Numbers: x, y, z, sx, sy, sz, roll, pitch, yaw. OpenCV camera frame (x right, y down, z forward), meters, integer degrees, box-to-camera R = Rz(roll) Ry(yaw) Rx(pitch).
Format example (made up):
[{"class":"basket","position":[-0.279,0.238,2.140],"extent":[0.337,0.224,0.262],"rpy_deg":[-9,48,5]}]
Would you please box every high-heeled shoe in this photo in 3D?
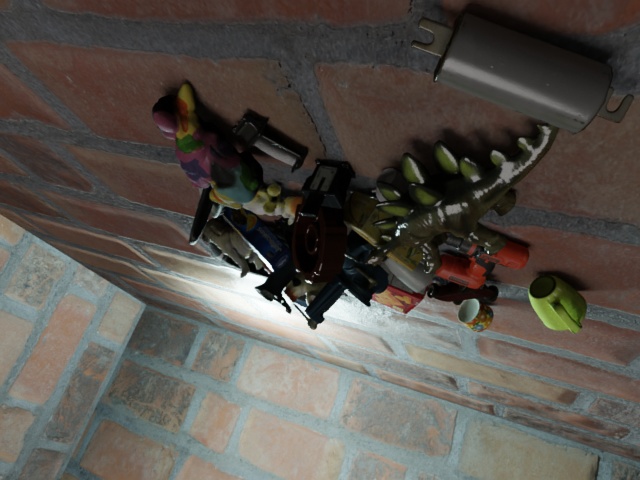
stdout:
[{"class":"high-heeled shoe","position":[-0.219,0.059,1.583],"extent":[0.145,0.086,0.248],"rpy_deg":[34,-176,23]}]

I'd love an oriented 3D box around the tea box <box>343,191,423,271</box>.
[{"class":"tea box","position":[0.126,-0.018,1.055],"extent":[0.169,0.068,0.098],"rpy_deg":[35,180,-36]}]

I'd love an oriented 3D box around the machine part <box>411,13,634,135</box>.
[{"class":"machine part","position":[0.215,-0.179,0.581],"extent":[0.243,0.079,0.079],"rpy_deg":[21,160,0]}]

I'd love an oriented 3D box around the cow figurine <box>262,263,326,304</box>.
[{"class":"cow figurine","position":[-0.043,0.097,1.377],"extent":[0.195,0.127,0.085],"rpy_deg":[46,177,25]}]

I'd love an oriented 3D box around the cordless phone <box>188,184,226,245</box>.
[{"class":"cordless phone","position":[-0.251,-0.065,1.184],"extent":[0.089,0.184,0.146],"rpy_deg":[21,160,-13]}]

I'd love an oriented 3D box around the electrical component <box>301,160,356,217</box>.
[{"class":"electrical component","position":[0.009,-0.085,0.968],"extent":[0.075,0.119,0.047],"rpy_deg":[8,155,27]}]

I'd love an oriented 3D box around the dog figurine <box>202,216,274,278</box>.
[{"class":"dog figurine","position":[-0.218,-0.020,1.424],"extent":[0.191,0.172,0.121],"rpy_deg":[43,-158,11]}]

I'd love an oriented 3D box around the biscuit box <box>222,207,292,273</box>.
[{"class":"biscuit box","position":[-0.153,-0.016,1.265],"extent":[0.203,0.059,0.062],"rpy_deg":[44,167,21]}]

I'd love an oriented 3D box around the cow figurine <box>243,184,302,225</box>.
[{"class":"cow figurine","position":[-0.101,-0.077,1.171],"extent":[0.167,0.068,0.098],"rpy_deg":[20,166,14]}]

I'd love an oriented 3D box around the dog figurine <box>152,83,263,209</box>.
[{"class":"dog figurine","position":[-0.209,-0.171,0.969],"extent":[0.192,0.108,0.219],"rpy_deg":[31,163,28]}]

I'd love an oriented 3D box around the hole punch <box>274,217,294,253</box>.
[{"class":"hole punch","position":[-0.017,-0.023,1.225],"extent":[0.142,0.092,0.115],"rpy_deg":[8,132,39]}]

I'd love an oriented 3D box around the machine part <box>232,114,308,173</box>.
[{"class":"machine part","position":[-0.087,-0.173,0.959],"extent":[0.139,0.039,0.084],"rpy_deg":[31,153,-20]}]

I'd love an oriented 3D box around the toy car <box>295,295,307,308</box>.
[{"class":"toy car","position":[-0.020,0.100,1.475],"extent":[0.109,0.161,0.103],"rpy_deg":[21,-163,21]}]

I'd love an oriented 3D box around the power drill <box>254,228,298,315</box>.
[{"class":"power drill","position":[-0.048,0.072,1.297],"extent":[0.232,0.207,0.086],"rpy_deg":[25,168,27]}]

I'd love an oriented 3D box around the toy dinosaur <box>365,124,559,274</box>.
[{"class":"toy dinosaur","position":[0.204,-0.057,0.830],"extent":[0.198,0.105,0.471],"rpy_deg":[26,143,-23]}]

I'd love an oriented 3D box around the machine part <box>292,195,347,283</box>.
[{"class":"machine part","position":[-0.002,-0.003,1.056],"extent":[0.056,0.179,0.179],"rpy_deg":[0,168,-22]}]

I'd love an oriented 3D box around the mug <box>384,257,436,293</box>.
[{"class":"mug","position":[0.200,0.055,1.191],"extent":[0.107,0.081,0.109],"rpy_deg":[33,166,-2]}]

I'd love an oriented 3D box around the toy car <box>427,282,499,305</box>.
[{"class":"toy car","position":[0.331,0.117,1.253],"extent":[0.089,0.053,0.202],"rpy_deg":[19,164,-14]}]

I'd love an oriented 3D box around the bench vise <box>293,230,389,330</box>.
[{"class":"bench vise","position":[0.046,0.098,1.182],"extent":[0.129,0.240,0.223],"rpy_deg":[46,-175,35]}]
